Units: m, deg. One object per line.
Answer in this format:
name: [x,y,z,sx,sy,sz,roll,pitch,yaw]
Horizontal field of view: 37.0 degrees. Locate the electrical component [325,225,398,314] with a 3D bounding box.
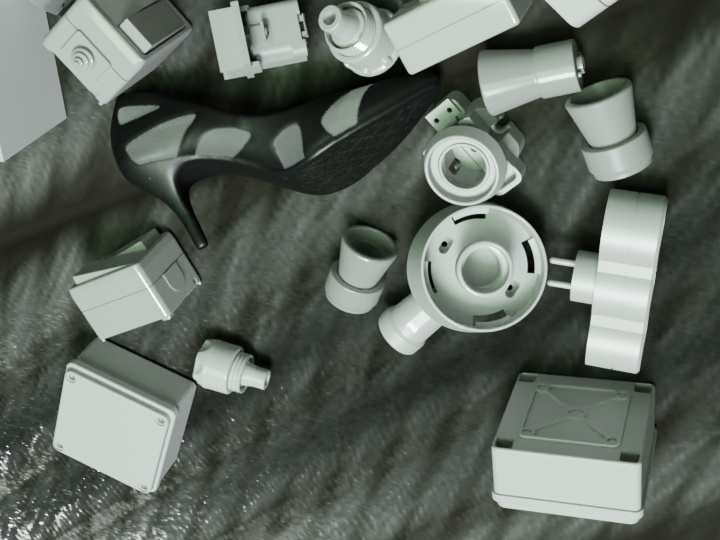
electrical component: [0.000,0.000,0.829,0.045,0.045,0.055,25,126,6]

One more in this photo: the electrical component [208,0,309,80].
electrical component: [-0.068,-0.160,0.742,0.064,0.081,0.042,-12,95,-2]

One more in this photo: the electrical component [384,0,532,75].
electrical component: [0.055,-0.182,0.695,0.083,0.047,0.075,-21,110,30]

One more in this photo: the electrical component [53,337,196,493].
electrical component: [-0.217,0.134,0.987,0.109,0.056,0.108,24,125,6]

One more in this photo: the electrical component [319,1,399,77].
electrical component: [-0.004,-0.159,0.719,0.048,0.062,0.048,-4,81,31]

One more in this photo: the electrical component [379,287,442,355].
electrical component: [0.044,0.037,0.838,0.040,0.040,0.046,44,119,-8]

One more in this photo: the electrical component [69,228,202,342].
electrical component: [-0.195,0.012,0.902,0.096,0.061,0.061,-18,111,29]

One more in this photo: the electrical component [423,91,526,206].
electrical component: [0.077,-0.080,0.743,0.078,0.057,0.058,47,125,-10]

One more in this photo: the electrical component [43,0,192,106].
electrical component: [-0.172,-0.167,0.763,0.061,0.096,0.061,-35,103,33]

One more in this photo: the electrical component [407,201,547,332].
electrical component: [0.085,-0.001,0.780,0.099,0.064,0.099,0,93,-2]

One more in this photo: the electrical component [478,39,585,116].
electrical component: [0.115,-0.129,0.709,0.065,0.044,0.044,-8,116,20]

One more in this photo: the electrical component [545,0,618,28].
electrical component: [0.124,-0.199,0.639,0.095,0.053,0.059,34,130,-31]

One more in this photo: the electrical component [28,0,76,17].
electrical component: [-0.213,-0.217,0.747,0.054,0.095,0.059,43,95,-7]

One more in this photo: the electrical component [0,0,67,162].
electrical component: [-0.285,-0.170,0.810,0.062,0.089,0.150,7,122,17]

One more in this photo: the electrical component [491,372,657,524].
electrical component: [0.162,0.130,0.805,0.109,0.108,0.056,3,118,20]

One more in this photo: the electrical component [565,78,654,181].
electrical component: [0.165,-0.092,0.708,0.045,0.045,0.055,-13,114,28]

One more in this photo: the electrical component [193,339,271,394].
electrical component: [-0.109,0.086,0.924,0.062,0.043,0.043,15,124,11]

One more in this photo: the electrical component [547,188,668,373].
electrical component: [0.170,0.007,0.761,0.074,0.052,0.138,10,123,16]
